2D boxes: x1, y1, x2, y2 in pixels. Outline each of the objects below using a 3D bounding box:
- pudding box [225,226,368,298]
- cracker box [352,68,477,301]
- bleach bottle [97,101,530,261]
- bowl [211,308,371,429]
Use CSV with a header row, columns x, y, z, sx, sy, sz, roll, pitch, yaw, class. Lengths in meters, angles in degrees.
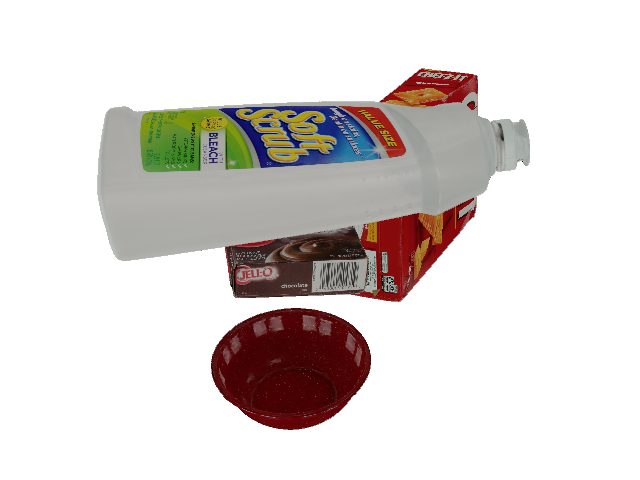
x,y,z,sx,sy,sz,roll,pitch,yaw,class
-0.023,0.010,0.902,0.113,0.039,0.090,0,28,-10,pudding box
0.091,-0.060,1.045,0.072,0.164,0.213,10,28,25,cracker box
-0.003,-0.048,0.644,0.251,0.068,0.102,-7,40,0,bleach bottle
-0.028,0.140,1.085,0.162,0.055,0.162,-2,36,2,bowl
